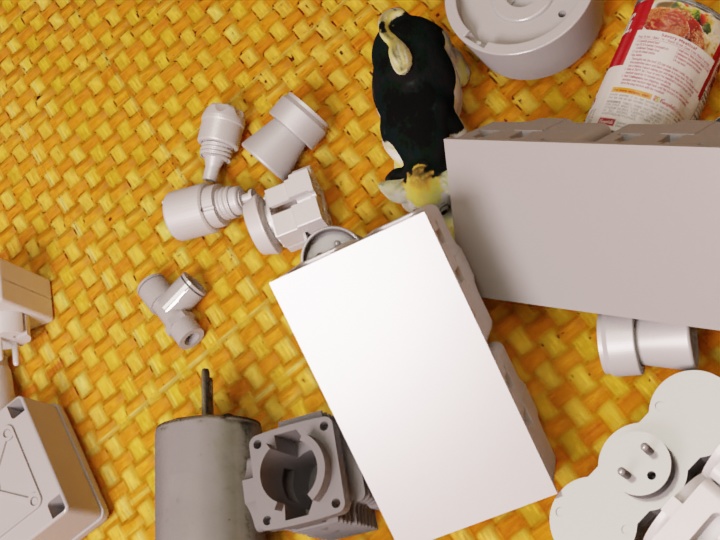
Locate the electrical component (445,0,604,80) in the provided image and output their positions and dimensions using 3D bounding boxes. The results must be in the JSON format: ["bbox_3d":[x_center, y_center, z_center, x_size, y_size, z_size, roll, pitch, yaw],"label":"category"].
[{"bbox_3d":[0.121,-0.187,0.765,0.108,0.060,0.108,-8,69,22],"label":"electrical component"}]

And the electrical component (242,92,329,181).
[{"bbox_3d":[-0.057,-0.102,0.827,0.055,0.045,0.045,-49,60,2],"label":"electrical component"}]

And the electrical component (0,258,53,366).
[{"bbox_3d":[-0.287,0.040,0.871,0.047,0.066,0.076,-20,66,17],"label":"electrical component"}]

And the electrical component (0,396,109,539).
[{"bbox_3d":[-0.263,0.171,0.820,0.109,0.056,0.108,-38,61,9],"label":"electrical component"}]

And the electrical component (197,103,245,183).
[{"bbox_3d":[-0.113,-0.100,0.858,0.035,0.035,0.061,6,78,26],"label":"electrical component"}]

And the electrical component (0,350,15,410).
[{"bbox_3d":[-0.304,0.095,0.873,0.043,0.043,0.081,-26,64,15],"label":"electrical component"}]

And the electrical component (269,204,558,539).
[{"bbox_3d":[0.037,0.065,0.675,0.105,0.060,0.186,-24,95,16],"label":"electrical component"}]

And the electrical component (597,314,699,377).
[{"bbox_3d":[0.179,0.043,0.668,0.055,0.045,0.045,-7,70,23],"label":"electrical component"}]

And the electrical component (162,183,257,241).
[{"bbox_3d":[-0.117,-0.049,0.838,0.078,0.040,0.040,-13,68,20],"label":"electrical component"}]

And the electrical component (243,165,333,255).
[{"bbox_3d":[-0.054,-0.040,0.804,0.055,0.048,0.066,-21,65,9],"label":"electrical component"}]

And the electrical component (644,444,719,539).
[{"bbox_3d":[0.231,0.115,0.594,0.062,0.089,0.150,41,92,30],"label":"electrical component"}]

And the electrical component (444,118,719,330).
[{"bbox_3d":[0.150,-0.034,0.656,0.186,0.060,0.105,8,114,39],"label":"electrical component"}]

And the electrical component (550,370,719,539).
[{"bbox_3d":[0.167,0.116,0.632,0.138,0.074,0.052,-48,60,3],"label":"electrical component"}]

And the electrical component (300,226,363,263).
[{"bbox_3d":[0.000,0.000,0.750,0.079,0.077,0.043,15,85,2],"label":"electrical component"}]
